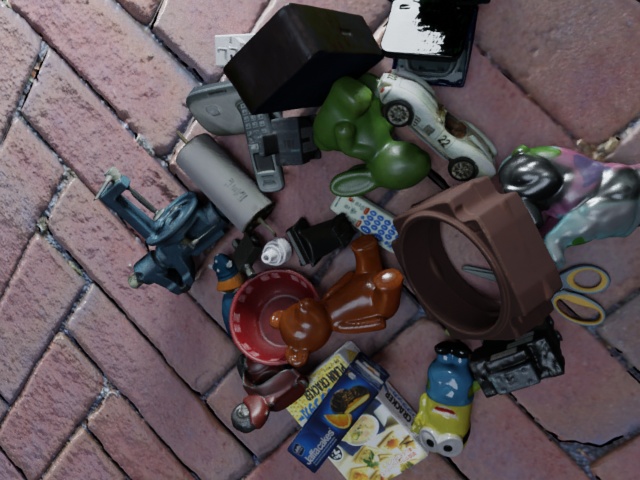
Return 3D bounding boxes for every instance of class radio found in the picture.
[{"bbox_3d":[-0.015,-0.235,0.716,0.131,0.229,0.073,-31,89,32],"label":"radio"}]

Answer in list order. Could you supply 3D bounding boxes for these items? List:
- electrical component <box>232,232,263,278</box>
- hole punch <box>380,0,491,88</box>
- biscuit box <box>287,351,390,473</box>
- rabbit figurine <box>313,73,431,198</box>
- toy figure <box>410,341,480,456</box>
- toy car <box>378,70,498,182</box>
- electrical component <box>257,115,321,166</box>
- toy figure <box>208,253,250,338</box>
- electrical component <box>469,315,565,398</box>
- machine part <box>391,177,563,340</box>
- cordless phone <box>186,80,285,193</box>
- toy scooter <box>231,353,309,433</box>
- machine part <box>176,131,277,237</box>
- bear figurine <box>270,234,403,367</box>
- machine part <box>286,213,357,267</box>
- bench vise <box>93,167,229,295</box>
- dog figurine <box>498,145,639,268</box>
[{"bbox_3d":[-0.124,0.020,0.921,0.063,0.021,0.094,-55,44,26],"label":"electrical component"},{"bbox_3d":[0.150,-0.271,0.723,0.142,0.092,0.115,12,77,23],"label":"hole punch"},{"bbox_3d":[0.027,0.273,0.848,0.063,0.059,0.202,37,114,11],"label":"biscuit box"},{"bbox_3d":[0.071,-0.129,0.764,0.170,0.121,0.159,45,118,10],"label":"rabbit figurine"},{"bbox_3d":[0.203,0.246,0.830,0.082,0.089,0.180,12,100,49],"label":"toy figure"},{"bbox_3d":[0.158,-0.152,0.719,0.201,0.073,0.056,38,131,-14],"label":"toy car"},{"bbox_3d":[-0.045,-0.150,0.811,0.048,0.119,0.074,-1,101,24],"label":"electrical component"},{"bbox_3d":[-0.157,0.096,0.959,0.064,0.058,0.154,-9,96,11],"label":"toy figure"},{"bbox_3d":[0.274,0.162,0.746,0.115,0.134,0.058,-31,89,29],"label":"electrical component"},{"bbox_3d":[0.197,0.031,0.717,0.201,0.087,0.201,61,154,-4],"label":"machine part"},{"bbox_3d":[-0.124,-0.164,0.865,0.147,0.089,0.184,-4,106,24],"label":"cordless phone"},{"bbox_3d":[-0.077,0.232,0.907,0.135,0.184,0.075,-28,116,14],"label":"toy scooter"},{"bbox_3d":[-0.157,-0.094,0.897,0.243,0.079,0.079,47,116,7],"label":"machine part"},{"bbox_3d":[0.019,0.095,0.814,0.196,0.120,0.131,-18,135,-9],"label":"bear figurine"},{"bbox_3d":[-0.002,-0.003,0.861,0.139,0.039,0.084,-17,92,49],"label":"machine part"},{"bbox_3d":[-0.288,-0.022,0.927,0.224,0.129,0.240,-32,122,20],"label":"bench vise"},{"bbox_3d":[0.360,-0.073,0.666,0.219,0.108,0.191,-33,87,23],"label":"dog figurine"}]
